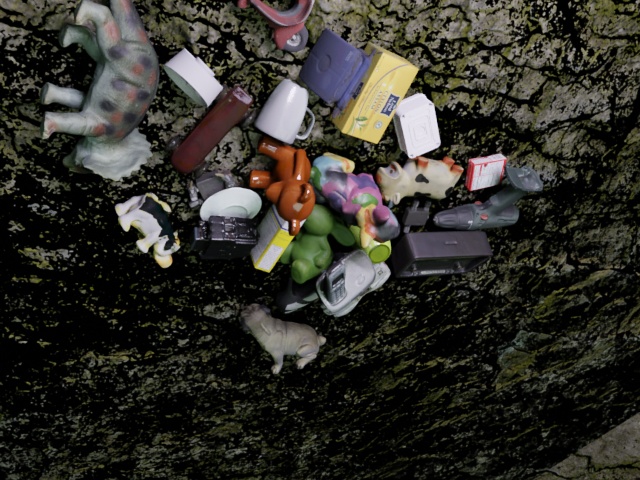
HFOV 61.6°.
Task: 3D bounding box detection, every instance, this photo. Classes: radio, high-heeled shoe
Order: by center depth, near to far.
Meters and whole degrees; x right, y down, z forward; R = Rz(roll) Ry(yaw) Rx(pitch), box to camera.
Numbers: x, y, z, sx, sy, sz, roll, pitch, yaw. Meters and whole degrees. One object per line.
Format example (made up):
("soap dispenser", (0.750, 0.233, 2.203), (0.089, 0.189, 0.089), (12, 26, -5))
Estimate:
("high-heeled shoe", (0.011, 0.115, 1.325), (0.249, 0.086, 0.145), (-11, 139, -15))
("radio", (0.297, 0.037, 1.339), (0.230, 0.073, 0.131), (0, 154, -19))

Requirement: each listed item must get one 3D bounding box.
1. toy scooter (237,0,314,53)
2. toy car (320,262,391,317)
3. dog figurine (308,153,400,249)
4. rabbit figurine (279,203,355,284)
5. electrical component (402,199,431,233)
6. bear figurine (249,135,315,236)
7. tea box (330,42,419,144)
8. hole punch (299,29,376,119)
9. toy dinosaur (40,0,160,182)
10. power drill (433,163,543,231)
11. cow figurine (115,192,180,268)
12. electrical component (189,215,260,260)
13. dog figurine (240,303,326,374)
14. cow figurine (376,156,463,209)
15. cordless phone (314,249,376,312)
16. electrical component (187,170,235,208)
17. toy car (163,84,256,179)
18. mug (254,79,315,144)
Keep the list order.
("toy scooter", (-0.061, -0.416, 0.904), (0.135, 0.075, 0.183), (12, 125, -26))
("toy car", (0.088, 0.124, 1.367), (0.202, 0.056, 0.073), (-42, 128, 12))
("dog figurine", (0.070, -0.075, 1.097), (0.191, 0.219, 0.108), (29, 109, -25))
("rabbit figurine", (-0.002, -0.004, 1.198), (0.159, 0.121, 0.170), (-6, 130, -25))
("electrical component", (0.235, -0.057, 1.310), (0.063, 0.021, 0.094), (1, 124, -22))
("bear figurine", (-0.074, -0.103, 1.033), (0.132, 0.196, 0.120), (16, 122, -8))
("tea box", (0.104, -0.285, 1.058), (0.098, 0.068, 0.169), (9, 121, -33))
("hole punch", (0.028, -0.314, 0.990), (0.092, 0.116, 0.142), (27, 112, -25))
("toy dinosaur", (-0.340, -0.260, 0.894), (0.192, 0.131, 0.404), (13, 116, -42))
("power drill", (0.411, -0.090, 1.284), (0.232, 0.086, 0.207), (1, 142, -27))
("cow figurine", (-0.333, -0.021, 1.101), (0.098, 0.068, 0.167), (-32, 131, -4))
("electrical component", (-0.205, -0.003, 1.135), (0.134, 0.058, 0.115), (2, 155, -22))
("dog figurine", (-0.091, 0.222, 1.333), (0.172, 0.121, 0.190), (-25, 128, -4))
("cow figurine", (0.212, -0.133, 1.210), (0.195, 0.086, 0.127), (5, 117, -24))
("cordless phone", (0.055, 0.067, 1.163), (0.146, 0.089, 0.184), (-37, 160, -16))
("electrical component", (-0.223, -0.104, 1.090), (0.102, 0.045, 0.078), (-16, 127, -8))
("toy car", (-0.207, -0.206, 1.017), (0.089, 0.053, 0.202), (41, 103, -16))
("mug", (-0.057, -0.244, 1.028), (0.109, 0.081, 0.107), (19, 107, -25))
